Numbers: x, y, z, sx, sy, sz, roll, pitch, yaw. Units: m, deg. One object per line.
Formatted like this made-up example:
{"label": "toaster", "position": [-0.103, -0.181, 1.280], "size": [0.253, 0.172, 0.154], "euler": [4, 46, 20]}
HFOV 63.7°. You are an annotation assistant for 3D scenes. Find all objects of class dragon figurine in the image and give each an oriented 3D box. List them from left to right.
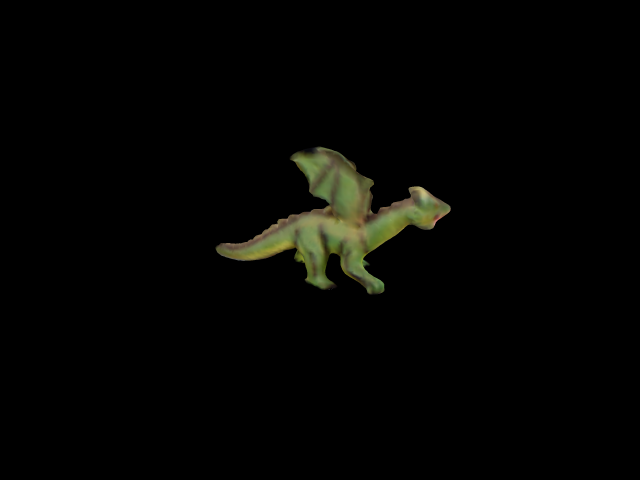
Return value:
{"label": "dragon figurine", "position": [0.003, -0.043, 0.850], "size": [0.410, 0.238, 0.125], "euler": [7, 29, 12]}
